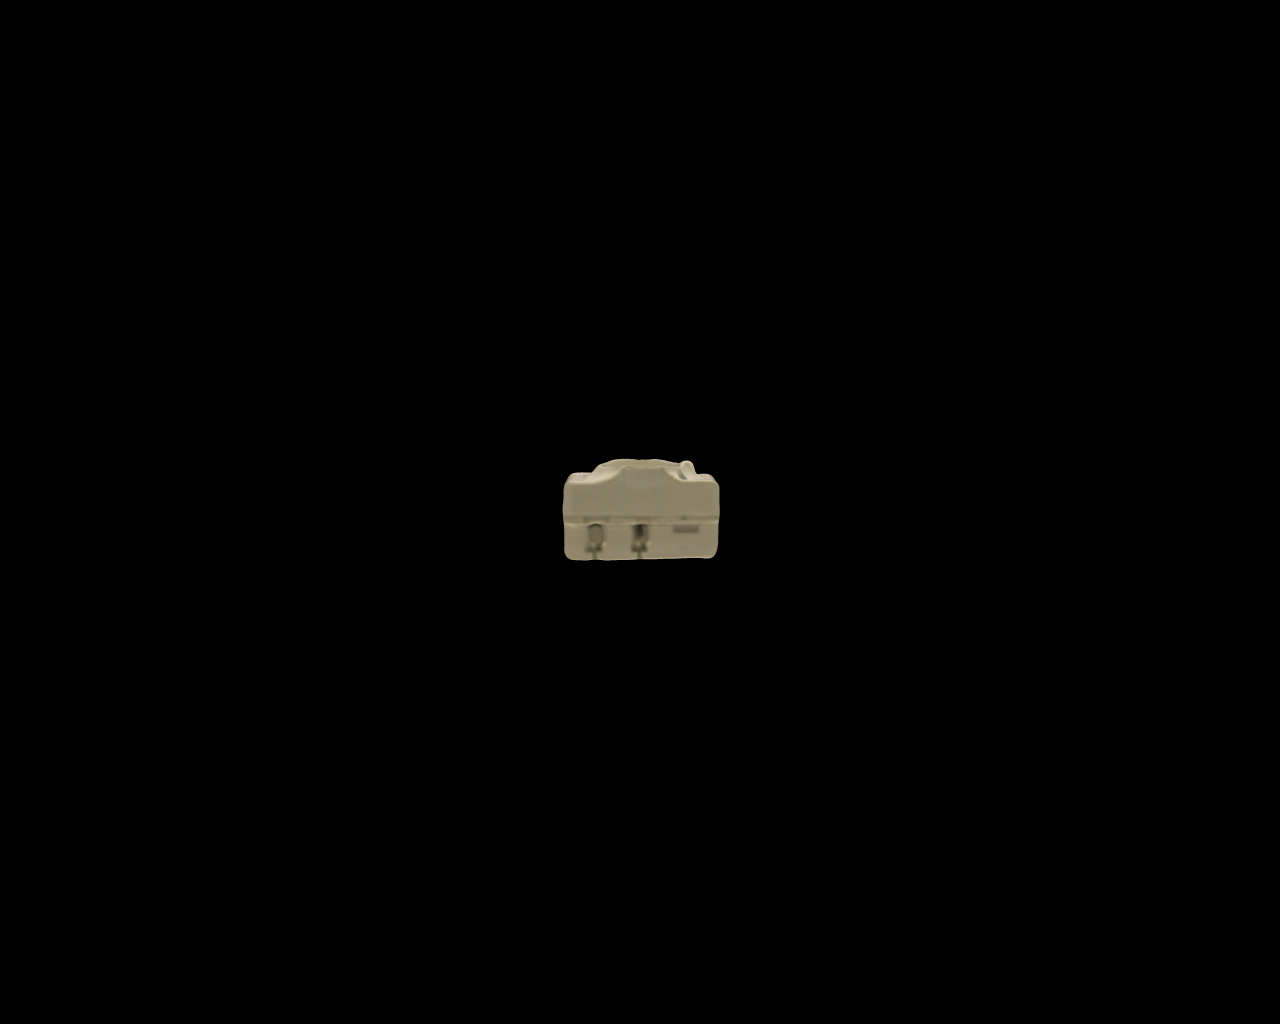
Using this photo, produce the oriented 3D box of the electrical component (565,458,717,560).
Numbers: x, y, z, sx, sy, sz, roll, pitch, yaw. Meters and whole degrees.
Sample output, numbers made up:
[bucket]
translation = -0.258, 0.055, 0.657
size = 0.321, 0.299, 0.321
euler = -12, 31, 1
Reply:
[electrical component]
translation = 0.001, -0.003, 0.650
size = 0.089, 0.055, 0.050
euler = 0, 8, 0
